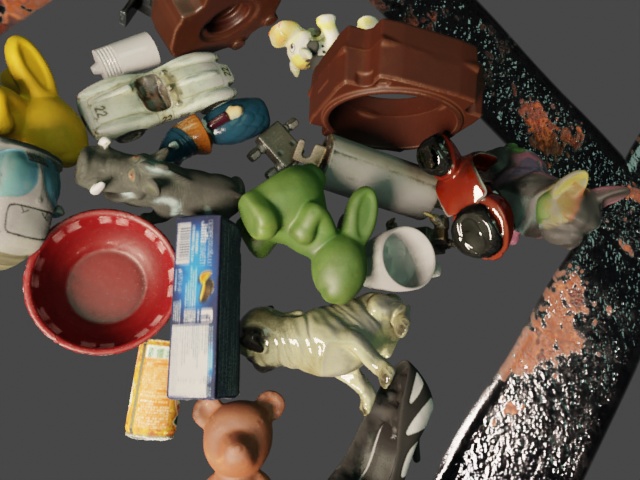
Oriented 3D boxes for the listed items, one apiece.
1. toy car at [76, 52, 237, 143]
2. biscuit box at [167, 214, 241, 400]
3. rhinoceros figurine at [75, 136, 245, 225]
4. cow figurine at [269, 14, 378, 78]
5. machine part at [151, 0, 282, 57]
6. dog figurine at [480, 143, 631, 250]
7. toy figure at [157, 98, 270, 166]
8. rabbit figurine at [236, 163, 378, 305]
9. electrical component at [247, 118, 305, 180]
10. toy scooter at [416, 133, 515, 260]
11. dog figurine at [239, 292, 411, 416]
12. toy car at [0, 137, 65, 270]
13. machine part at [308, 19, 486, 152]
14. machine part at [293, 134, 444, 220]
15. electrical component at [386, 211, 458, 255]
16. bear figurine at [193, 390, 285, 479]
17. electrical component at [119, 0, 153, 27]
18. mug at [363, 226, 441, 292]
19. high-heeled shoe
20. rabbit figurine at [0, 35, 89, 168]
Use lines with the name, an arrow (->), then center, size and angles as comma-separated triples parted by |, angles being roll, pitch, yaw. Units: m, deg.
toy car -> -0.201, -0.183, 0.682 | 0.202, 0.056, 0.073 | -27, 87, -23
biscuit box -> -0.127, 0.074, 0.604 | 0.059, 0.062, 0.202 | -5, 75, 17
rhinoceros figurine -> -0.185, -0.060, 0.630 | 0.190, 0.112, 0.073 | 13, 75, -26
cow figurine -> 0.011, -0.269, 0.779 | 0.167, 0.068, 0.098 | -8, 86, -21
machine part -> -0.125, -0.295, 0.678 | 0.179, 0.179, 0.056 | -29, 91, -24
dog figurine -> 0.316, -0.072, 0.761 | 0.108, 0.219, 0.191 | 19, 72, -19
toy figure -> -0.140, -0.138, 0.692 | 0.154, 0.064, 0.058 | -25, 47, -21
rabbit figurine -> -0.001, -0.002, 0.670 | 0.159, 0.121, 0.170 | -35, 80, -28
electrical component -> -0.054, -0.127, 0.742 | 0.063, 0.021, 0.094 | 47, 66, -5
toy scooter -> 0.211, -0.065, 0.725 | 0.135, 0.075, 0.184 | -20, 80, -47
dog figurine -> 0.005, 0.104, 0.677 | 0.191, 0.121, 0.172 | 25, 35, 4
toy car -> -0.333, -0.022, 0.539 | 0.162, 0.109, 0.103 | -35, 71, 8
machine part -> 0.097, -0.191, 0.716 | 0.201, 0.201, 0.087 | 7, 77, -19
machine part -> 0.078, -0.085, 0.752 | 0.243, 0.079, 0.079 | 15, 73, -17
electrical component -> 0.140, -0.007, 0.749 | 0.078, 0.102, 0.045 | 17, 71, -44
bear figurine -> -0.086, 0.269, 0.579 | 0.120, 0.132, 0.195 | 2, 83, -8
electrical component -> -0.212, -0.321, 0.702 | 0.048, 0.075, 0.119 | 27, 65, -12
mug -> 0.098, 0.032, 0.714 | 0.109, 0.107, 0.081 | 9, 76, -27
high-heeled shoe -> 0.054, 0.253, 0.646 | 0.249, 0.086, 0.145 | -21, 106, -41
rabbit figurine -> -0.350, -0.137, 0.602 | 0.173, 0.122, 0.162 | 12, 63, -32
